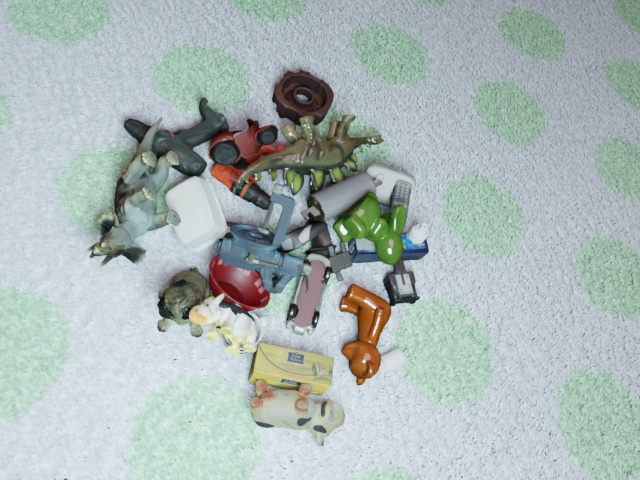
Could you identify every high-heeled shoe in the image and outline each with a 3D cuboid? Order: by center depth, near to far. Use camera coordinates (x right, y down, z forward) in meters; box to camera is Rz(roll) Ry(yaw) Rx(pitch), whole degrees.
[{"bbox_3d":[-0.117,-0.028,1.297,0.249,0.086,0.145,-28,93,-5],"label":"high-heeled shoe"}]

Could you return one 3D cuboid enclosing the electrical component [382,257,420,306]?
[{"bbox_3d":[0.200,0.104,1.357,0.075,0.047,0.119,-7,65,-19],"label":"electrical component"}]

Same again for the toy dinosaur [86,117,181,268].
[{"bbox_3d":[-0.424,-0.100,1.240,0.131,0.192,0.405,43,29,-41],"label":"toy dinosaur"}]

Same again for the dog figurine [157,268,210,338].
[{"bbox_3d":[-0.283,0.107,1.140,0.121,0.190,0.172,2,62,-15],"label":"dog figurine"}]

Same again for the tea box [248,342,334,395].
[{"bbox_3d":[-0.063,0.281,1.164,0.170,0.098,0.068,13,60,-7],"label":"tea box"}]

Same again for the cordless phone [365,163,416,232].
[{"bbox_3d":[0.171,-0.105,1.423,0.147,0.088,0.184,18,54,-6],"label":"cordless phone"}]

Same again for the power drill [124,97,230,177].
[{"bbox_3d":[-0.354,-0.280,1.385,0.232,0.086,0.207,41,57,6],"label":"power drill"}]

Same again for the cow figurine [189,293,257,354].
[{"bbox_3d":[-0.189,0.154,1.075,0.068,0.167,0.098,-16,47,24],"label":"cow figurine"}]

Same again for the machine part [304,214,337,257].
[{"bbox_3d":[-0.003,-0.004,1.358,0.084,0.039,0.139,-6,76,-13],"label":"machine part"}]

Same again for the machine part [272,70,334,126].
[{"bbox_3d":[-0.049,-0.406,1.548,0.179,0.056,0.179,7,61,-13],"label":"machine part"}]

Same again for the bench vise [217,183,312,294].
[{"bbox_3d":[-0.105,-0.005,1.197,0.224,0.240,0.129,19,16,-2],"label":"bench vise"}]

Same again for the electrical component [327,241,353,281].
[{"bbox_3d":[0.051,0.053,1.340,0.063,0.021,0.094,-19,94,-24],"label":"electrical component"}]

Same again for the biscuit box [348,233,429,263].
[{"bbox_3d":[0.177,0.019,1.386,0.203,0.062,0.059,-1,63,-16],"label":"biscuit box"}]

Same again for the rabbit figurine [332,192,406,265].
[{"bbox_3d":[0.139,-0.021,1.310,0.170,0.121,0.159,48,61,-9],"label":"rabbit figurine"}]

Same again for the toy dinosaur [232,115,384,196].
[{"bbox_3d":[-0.024,-0.216,1.390,0.471,0.105,0.198,-13,89,-27],"label":"toy dinosaur"}]

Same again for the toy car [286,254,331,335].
[{"bbox_3d":[-0.025,0.128,1.274,0.073,0.056,0.202,18,67,-5],"label":"toy car"}]

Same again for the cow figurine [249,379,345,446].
[{"bbox_3d":[-0.045,0.364,1.122,0.195,0.127,0.085,3,36,3],"label":"cow figurine"}]

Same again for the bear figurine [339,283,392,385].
[{"bbox_3d":[0.089,0.220,1.231,0.132,0.120,0.196,23,65,1],"label":"bear figurine"}]

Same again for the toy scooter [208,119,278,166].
[{"bbox_3d":[-0.195,-0.256,1.352,0.184,0.075,0.135,-21,34,1],"label":"toy scooter"}]

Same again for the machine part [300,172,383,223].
[{"bbox_3d":[0.055,-0.108,1.349,0.243,0.079,0.079,-27,73,-25],"label":"machine part"}]
